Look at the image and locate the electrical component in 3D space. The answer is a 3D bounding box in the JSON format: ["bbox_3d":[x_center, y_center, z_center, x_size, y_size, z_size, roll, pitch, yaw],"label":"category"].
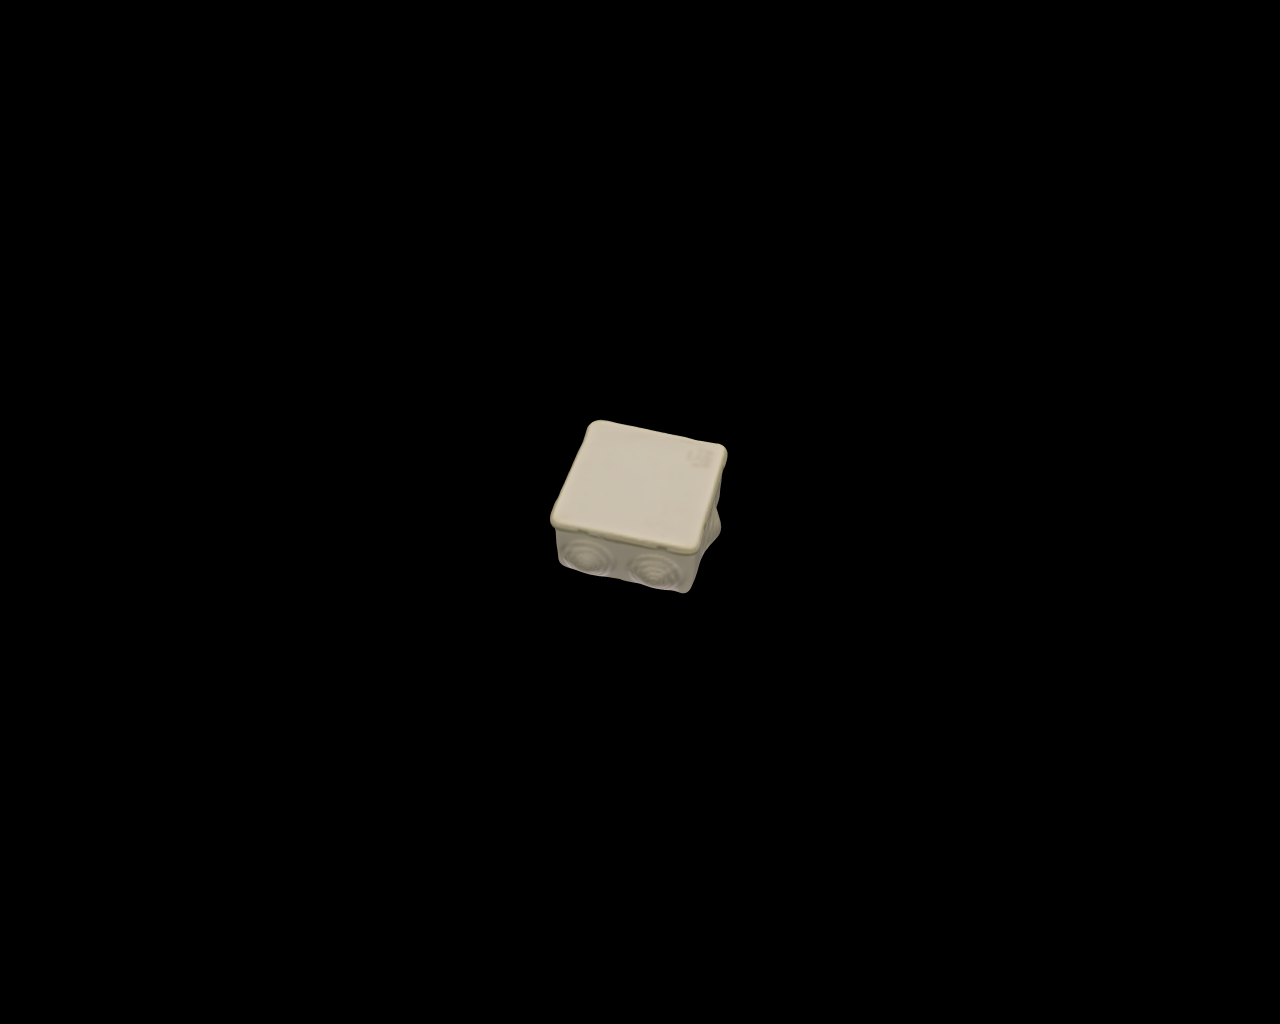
[{"bbox_3d":[0.001,-0.003,0.650,0.100,0.100,0.048,12,-39,10],"label":"electrical component"}]
